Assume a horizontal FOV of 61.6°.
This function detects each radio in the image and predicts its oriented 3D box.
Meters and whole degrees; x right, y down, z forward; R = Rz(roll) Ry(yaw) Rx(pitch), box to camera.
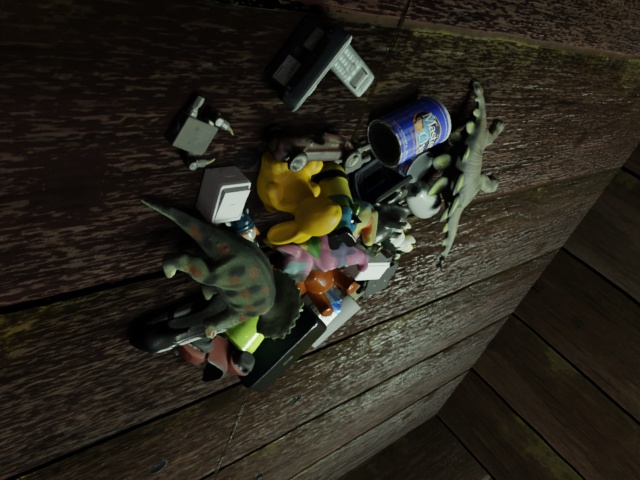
[{"bbox_3d":[-0.110,0.238,1.284,0.229,0.131,0.073,-44,150,-2],"label":"radio"}]

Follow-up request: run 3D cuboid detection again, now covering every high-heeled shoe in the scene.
[{"bbox_3d":[-0.262,0.159,1.089,0.145,0.086,0.249,-15,-175,26],"label":"high-heeled shoe"}]

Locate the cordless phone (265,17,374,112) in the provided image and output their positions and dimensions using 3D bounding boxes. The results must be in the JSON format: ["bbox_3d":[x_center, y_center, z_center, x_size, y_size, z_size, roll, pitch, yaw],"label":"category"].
[{"bbox_3d":[0.012,-0.258,0.877,0.146,0.089,0.184,-51,153,10],"label":"cordless phone"}]

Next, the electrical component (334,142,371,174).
[{"bbox_3d":[0.063,-0.165,1.104,0.094,0.021,0.063,-28,147,-16],"label":"electrical component"}]

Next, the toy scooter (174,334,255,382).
[{"bbox_3d":[-0.243,0.252,1.157,0.184,0.075,0.135,35,131,-20],"label":"toy scooter"}]

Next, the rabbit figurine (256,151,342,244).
[{"bbox_3d":[-0.040,-0.063,0.963,0.122,0.173,0.162,-2,125,-55],"label":"rabbit figurine"}]

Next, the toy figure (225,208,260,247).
[{"bbox_3d":[-0.145,0.003,1.033,0.154,0.058,0.064,94,11,-46],"label":"toy figure"}]

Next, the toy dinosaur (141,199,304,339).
[{"bbox_3d":[-0.146,0.061,0.950,0.192,0.131,0.404,-13,142,6],"label":"toy dinosaur"}]

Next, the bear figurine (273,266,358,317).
[{"bbox_3d":[-0.011,0.081,1.219,0.120,0.132,0.195,-44,156,-2],"label":"bear figurine"}]

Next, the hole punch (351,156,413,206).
[{"bbox_3d":[0.126,-0.129,1.184,0.142,0.092,0.116,-38,177,-17],"label":"hole punch"}]

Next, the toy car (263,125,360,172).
[{"bbox_3d":[-0.008,-0.167,0.952,0.202,0.089,0.053,-11,138,-42],"label":"toy car"}]

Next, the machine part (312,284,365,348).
[{"bbox_3d":[0.025,0.211,1.459,0.243,0.079,0.079,-42,150,-1],"label":"machine part"}]

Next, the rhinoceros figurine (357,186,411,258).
[{"bbox_3d":[0.148,-0.047,1.271,0.190,0.112,0.073,-49,166,-11],"label":"rhinoceros figurine"}]

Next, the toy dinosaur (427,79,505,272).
[{"bbox_3d":[0.345,-0.148,1.312,0.198,0.105,0.470,-23,123,-39],"label":"toy dinosaur"}]

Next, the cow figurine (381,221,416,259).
[{"bbox_3d":[0.197,0.002,1.427,0.098,0.068,0.167,-36,146,-3],"label":"cow figurine"}]

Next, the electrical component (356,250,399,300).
[{"bbox_3d":[0.153,0.091,1.495,0.115,0.058,0.134,-25,145,-33],"label":"electrical component"}]

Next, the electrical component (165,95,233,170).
[{"bbox_3d":[-0.180,-0.156,0.803,0.102,0.045,0.078,-51,151,10],"label":"electrical component"}]

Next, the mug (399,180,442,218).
[{"bbox_3d":[0.239,-0.107,1.349,0.110,0.081,0.107,-13,155,23],"label":"mug"}]

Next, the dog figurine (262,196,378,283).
[{"bbox_3d":[-0.002,-0.003,1.100,0.219,0.109,0.191,7,99,-30],"label":"dog figurine"}]

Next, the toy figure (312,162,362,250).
[{"bbox_3d":[0.030,-0.071,1.032,0.082,0.180,0.089,1,140,-12],"label":"toy figure"}]
